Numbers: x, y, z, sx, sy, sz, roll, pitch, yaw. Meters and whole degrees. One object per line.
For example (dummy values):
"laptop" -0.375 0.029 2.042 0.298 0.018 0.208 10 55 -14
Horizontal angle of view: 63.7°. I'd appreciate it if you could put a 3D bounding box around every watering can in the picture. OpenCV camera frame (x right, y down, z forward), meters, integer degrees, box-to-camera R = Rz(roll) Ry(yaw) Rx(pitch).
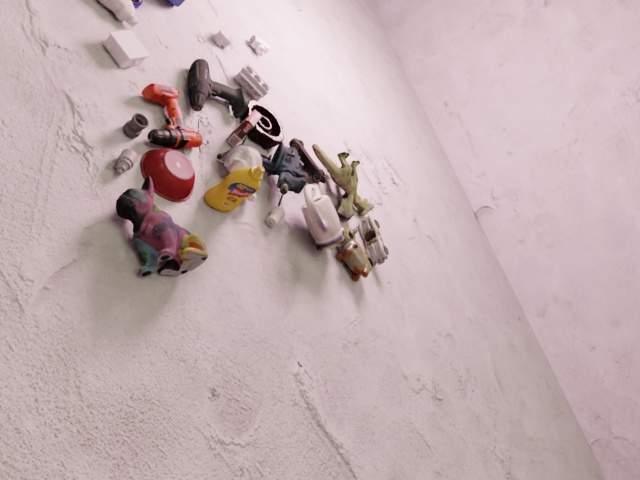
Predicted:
"watering can" 0.005 -0.087 1.736 0.351 0.104 0.223 -72 140 -77

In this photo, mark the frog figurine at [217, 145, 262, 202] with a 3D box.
"frog figurine" -0.220 -0.201 1.535 0.162 0.122 0.135 62 10 30

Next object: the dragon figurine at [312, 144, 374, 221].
"dragon figurine" 0.089 -0.194 1.955 0.407 0.121 0.247 20 56 -53
